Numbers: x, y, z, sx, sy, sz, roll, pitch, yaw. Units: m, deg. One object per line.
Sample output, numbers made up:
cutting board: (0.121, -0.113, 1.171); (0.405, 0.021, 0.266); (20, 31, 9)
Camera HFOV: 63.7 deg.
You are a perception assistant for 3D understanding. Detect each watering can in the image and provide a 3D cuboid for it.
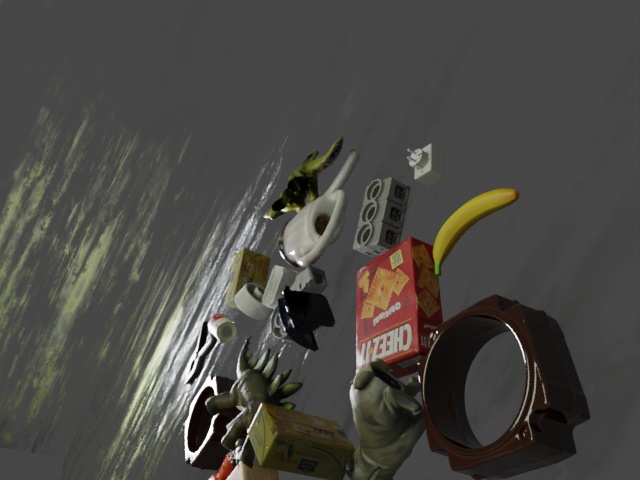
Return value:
watering can: (0.004, -0.065, 1.298); (0.221, 0.103, 0.356); (-34, 28, 48)

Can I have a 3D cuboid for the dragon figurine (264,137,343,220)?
dragon figurine: (-0.046, -0.183, 1.487); (0.403, 0.121, 0.248); (-49, 23, 29)
